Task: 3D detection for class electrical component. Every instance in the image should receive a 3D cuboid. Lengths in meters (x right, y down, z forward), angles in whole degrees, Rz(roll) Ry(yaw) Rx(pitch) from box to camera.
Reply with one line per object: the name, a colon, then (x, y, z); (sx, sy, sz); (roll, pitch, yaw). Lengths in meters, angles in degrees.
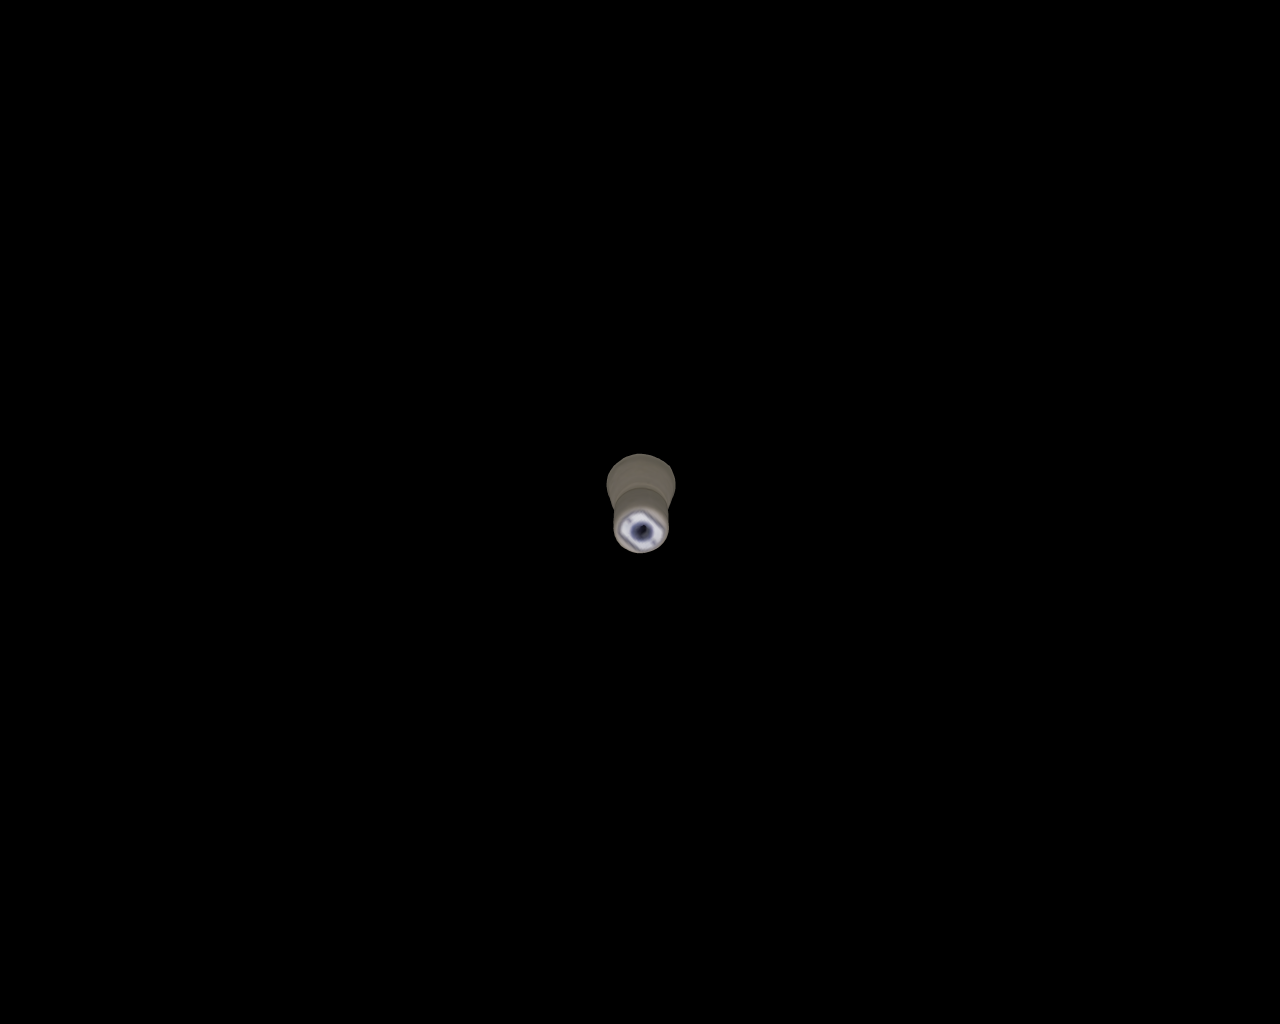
electrical component: (0.001, -0.003, 0.650); (0.044, 0.044, 0.065); (0, 28, 0)
